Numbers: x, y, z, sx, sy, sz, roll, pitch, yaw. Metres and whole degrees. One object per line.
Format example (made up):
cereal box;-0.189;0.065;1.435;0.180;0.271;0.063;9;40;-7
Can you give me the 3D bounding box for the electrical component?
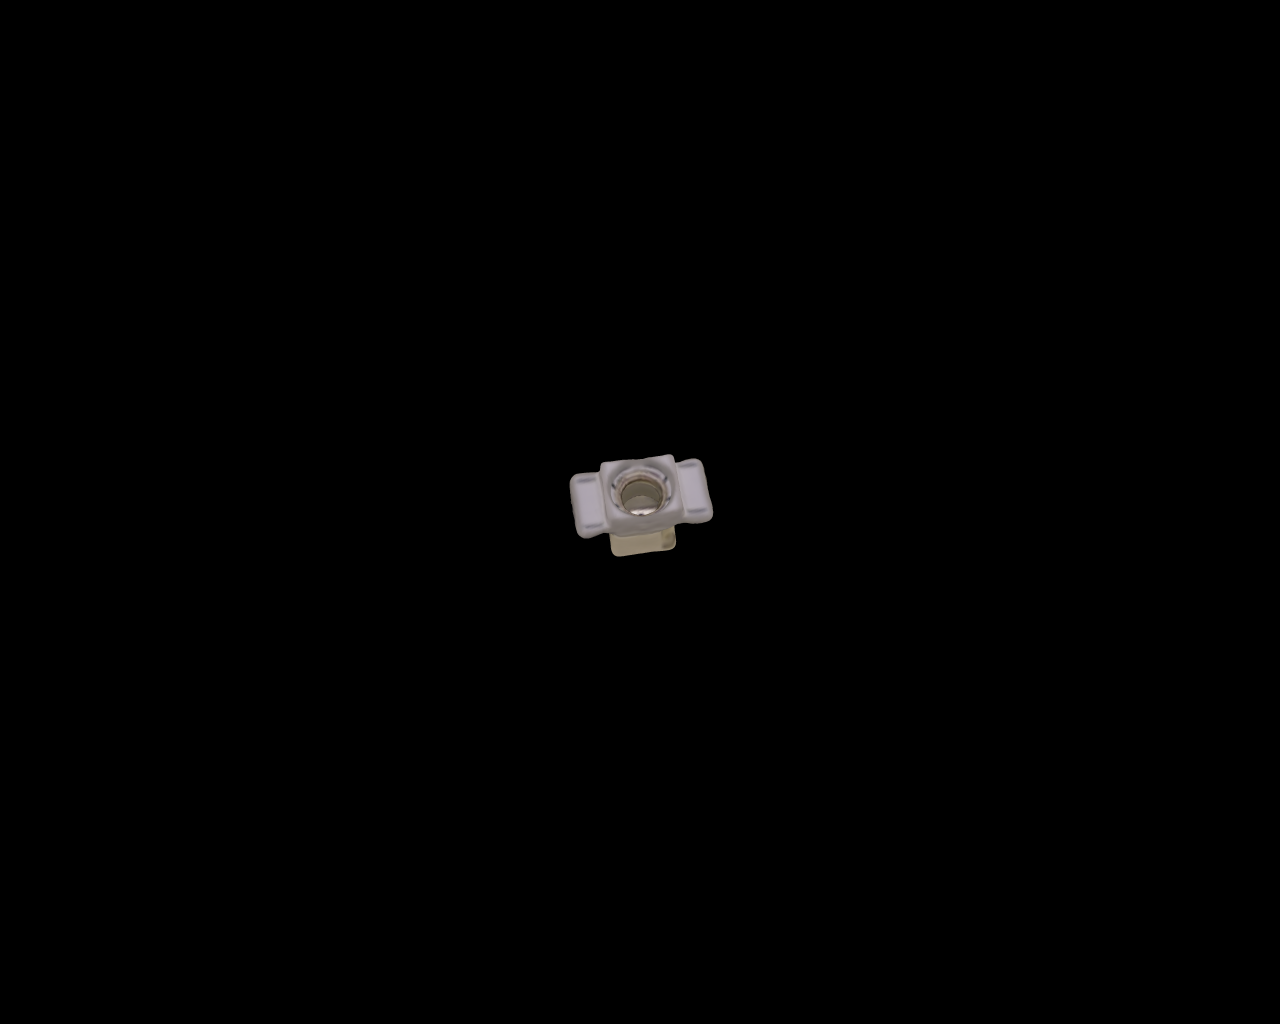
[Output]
electrical component;0.001;-0.003;0.650;0.081;0.042;0.063;-6;-27;-3
